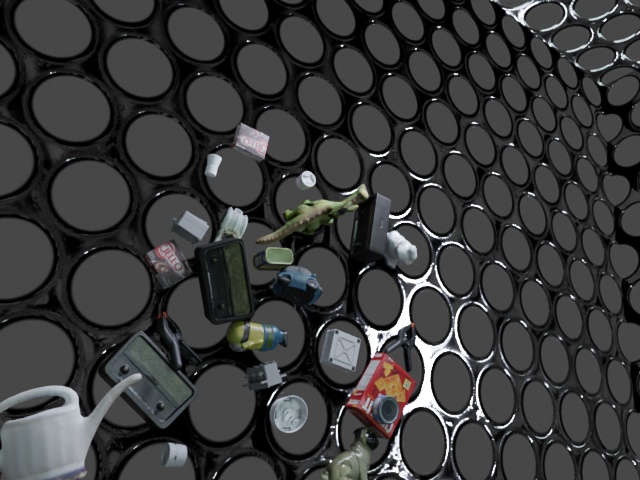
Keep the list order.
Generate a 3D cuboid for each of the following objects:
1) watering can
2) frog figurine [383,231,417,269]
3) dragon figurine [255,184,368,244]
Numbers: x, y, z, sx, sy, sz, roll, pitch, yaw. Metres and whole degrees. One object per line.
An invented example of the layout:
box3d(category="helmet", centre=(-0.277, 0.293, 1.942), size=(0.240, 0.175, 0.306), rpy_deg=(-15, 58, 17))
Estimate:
box3d(category="watering can", centre=(-0.566, 0.432, 1.143), size=(0.349, 0.103, 0.226), rpy_deg=(-9, 78, -20))
box3d(category="frog figurine", centre=(0.289, 0.029, 1.846), size=(0.124, 0.157, 0.137), rpy_deg=(-30, 93, -38))
box3d(category="dragon figurine", centre=(0.005, -0.083, 1.650), size=(0.416, 0.240, 0.121), rpy_deg=(-33, 100, -39))
